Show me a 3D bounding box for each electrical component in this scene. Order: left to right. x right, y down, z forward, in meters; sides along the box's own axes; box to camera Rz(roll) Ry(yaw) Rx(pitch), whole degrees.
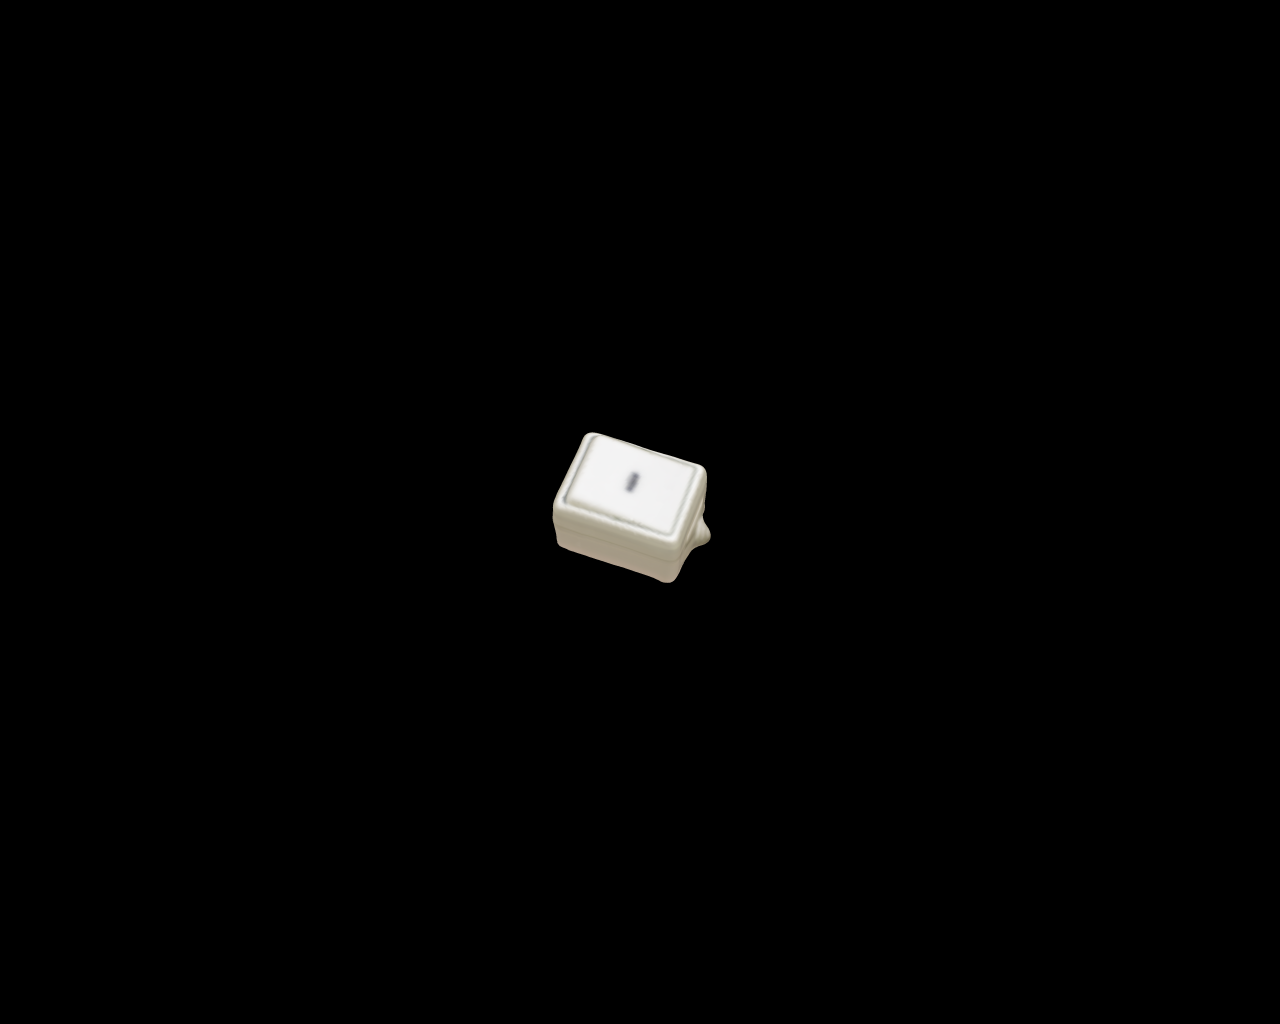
[{"bbox_3d":[0.001,-0.003,0.650,0.096,0.062,0.061,18,-28,10],"label":"electrical component"}]
